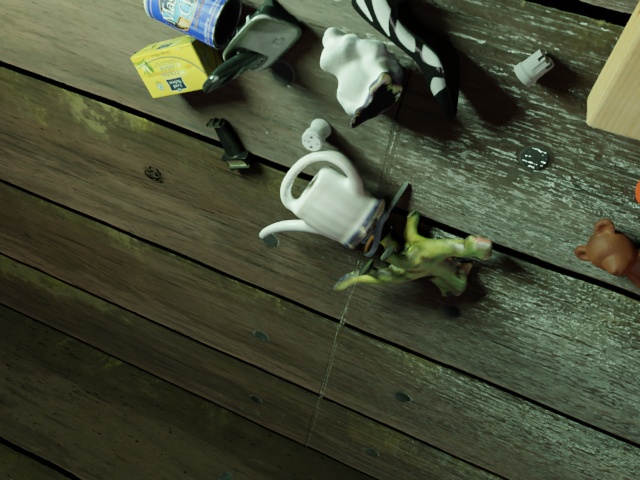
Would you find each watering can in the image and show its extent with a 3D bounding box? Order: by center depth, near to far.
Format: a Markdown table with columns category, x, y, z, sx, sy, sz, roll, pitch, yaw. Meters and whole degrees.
| category | x | y | z | sx | sy | sz | roll | pitch | yaw |
| --- | --- | --- | --- | --- | --- | --- | --- | --- | --- |
| watering can | 0.003 | -0.058 | 1.151 | 0.224 | 0.106 | 0.340 | 33 | 137 | -5 |

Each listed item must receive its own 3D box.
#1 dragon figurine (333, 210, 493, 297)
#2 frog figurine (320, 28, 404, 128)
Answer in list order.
| category | x | y | z | sx | sy | sz | roll | pitch | yaw |
| --- | --- | --- | --- | --- | --- | --- | --- | --- | --- |
| dragon figurine | 0.224 | 0.075 | 1.169 | 0.241 | 0.125 | 0.403 | 30 | 141 | -13 |
| frog figurine | 0.066 | -0.296 | 0.906 | 0.162 | 0.123 | 0.134 | 58 | 155 | 22 |
